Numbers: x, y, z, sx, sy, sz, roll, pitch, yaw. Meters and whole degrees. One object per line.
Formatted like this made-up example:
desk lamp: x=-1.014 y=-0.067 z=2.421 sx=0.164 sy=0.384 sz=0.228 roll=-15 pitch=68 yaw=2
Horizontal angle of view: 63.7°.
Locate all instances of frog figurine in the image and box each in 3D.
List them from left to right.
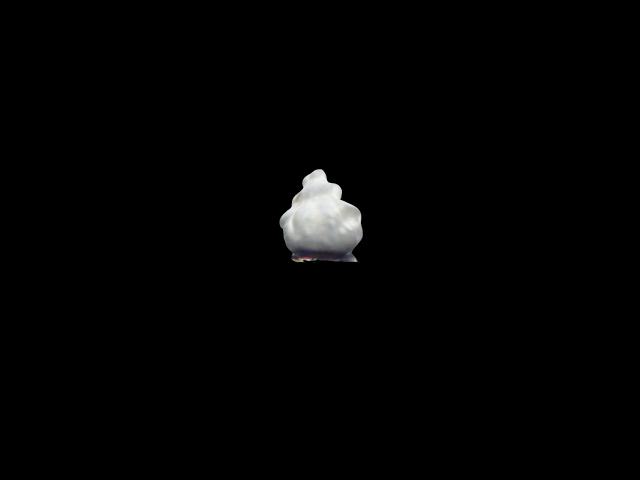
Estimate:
frog figurine: x=0.003 y=-0.043 z=0.850 sx=0.137 sy=0.160 sz=0.122 roll=-3 pitch=-7 yaw=28
